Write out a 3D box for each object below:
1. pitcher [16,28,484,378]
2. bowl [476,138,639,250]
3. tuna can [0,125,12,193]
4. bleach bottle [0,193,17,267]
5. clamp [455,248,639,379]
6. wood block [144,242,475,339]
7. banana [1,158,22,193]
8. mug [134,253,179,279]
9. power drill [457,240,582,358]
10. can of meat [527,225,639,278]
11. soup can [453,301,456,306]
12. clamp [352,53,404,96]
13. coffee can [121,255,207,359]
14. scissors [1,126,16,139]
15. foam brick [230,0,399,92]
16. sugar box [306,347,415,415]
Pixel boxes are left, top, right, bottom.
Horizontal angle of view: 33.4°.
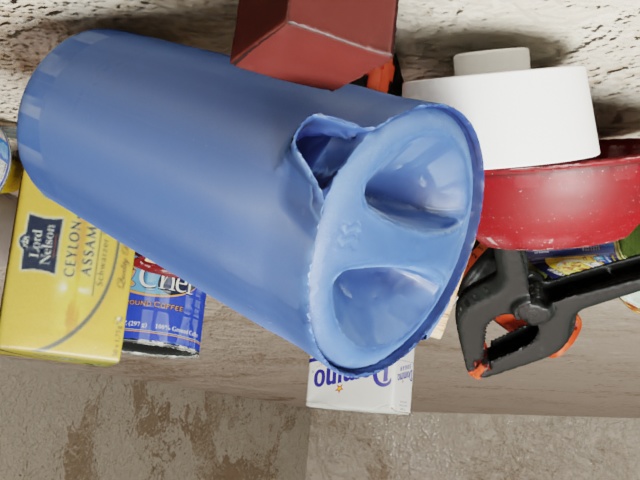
[{"bbox_3d":[-0.043,-0.028,0.565,0.243,0.149,0.144,23,-152,36],"label":"pitcher"},{"bbox_3d":[0.144,-0.028,0.662,0.162,0.055,0.162,-5,-172,1],"label":"bowl"},{"bbox_3d":[-0.266,-0.059,0.759,0.086,0.086,0.033,3,165,9],"label":"tuna can"},{"bbox_3d":[-0.365,-0.048,0.895,0.103,0.068,0.250,19,174,40],"label":"bleach bottle"},{"bbox_3d":[0.156,0.037,0.813,0.164,0.036,0.210,25,136,-14],"label":"clamp"},{"bbox_3d":[-0.008,-0.010,0.734,0.206,0.091,0.090,16,-170,-12],"label":"wood block"},{"bbox_3d":[-0.303,-0.072,0.841,0.197,0.037,0.070,22,-171,-43],"label":"banana"},{"bbox_3d":[-0.116,-0.013,0.902,0.117,0.081,0.093,-6,163,38],"label":"mug"},{"bbox_3d":[0.157,0.039,0.973,0.184,0.057,0.187,39,-173,16],"label":"power drill"},{"bbox_3d":[0.218,0.000,0.881,0.084,0.057,0.102,-5,165,30],"label":"can of meat"},{"bbox_3d":[0.094,0.034,1.055,0.069,0.068,0.102,-2,166,30],"label":"soup can"},{"bbox_3d":[0.007,-0.081,0.658,0.120,0.039,0.172,8,173,-32],"label":"clamp"},{"bbox_3d":[-0.154,0.033,0.991,0.103,0.140,0.103,5,167,1],"label":"coffee can"},{"bbox_3d":[-0.189,-0.080,0.791,0.201,0.016,0.096,10,164,-21],"label":"scissors"},{"bbox_3d":[0.000,-0.109,0.447,0.051,0.078,0.053,14,165,-28],"label":"foam brick"},{"bbox_3d":[0.041,0.070,0.987,0.093,0.176,0.048,-2,165,31],"label":"sugar box"}]
